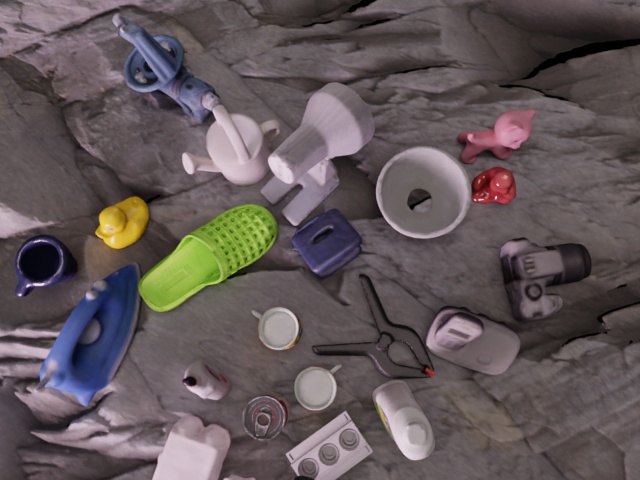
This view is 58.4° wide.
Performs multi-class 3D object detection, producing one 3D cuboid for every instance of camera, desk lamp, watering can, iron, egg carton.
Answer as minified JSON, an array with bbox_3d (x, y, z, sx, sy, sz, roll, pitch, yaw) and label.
[{"bbox_3d":[0.393,0.061,0.980,0.137,0.101,0.143,-9,79,1],"label":"camera"},{"bbox_3d":[-0.010,-0.143,0.979,0.118,0.213,0.203,42,84,9],"label":"desk lamp"},{"bbox_3d":[-0.152,-0.164,0.998,0.101,0.194,0.173,40,83,9],"label":"watering can"},{"bbox_3d":[-0.394,0.146,0.976,0.118,0.141,0.258,22,81,7],"label":"iron"},{"bbox_3d":[-0.217,0.377,0.961,0.107,0.069,0.150,17,80,6],"label":"egg carton"}]

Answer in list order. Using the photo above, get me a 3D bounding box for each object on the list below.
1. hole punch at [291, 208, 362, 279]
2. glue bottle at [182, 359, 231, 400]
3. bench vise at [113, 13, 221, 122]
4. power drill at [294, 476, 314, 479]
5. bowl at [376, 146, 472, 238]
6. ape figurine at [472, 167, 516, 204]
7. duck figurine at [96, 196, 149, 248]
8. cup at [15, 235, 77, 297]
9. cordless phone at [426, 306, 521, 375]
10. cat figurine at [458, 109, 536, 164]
[{"bbox_3d":[0.009,0.004,1.012,0.109,0.091,0.101,-36,80,-4],"label":"hole punch"},{"bbox_3d":[-0.194,0.230,0.935,0.078,0.173,0.037,41,84,9],"label":"glue bottle"},{"bbox_3d":[-0.268,-0.315,1.019,0.207,0.220,0.121,16,80,6],"label":"bench vise"},{"bbox_3d":[-0.048,0.468,0.866,0.075,0.208,0.230,20,81,6],"label":"power drill"},{"bbox_3d":[0.182,-0.078,1.029,0.167,0.075,0.167,0,79,2],"label":"bowl"},{"bbox_3d":[0.316,-0.100,1.019,0.077,0.092,0.076,40,83,9],"label":"ape figurine"},{"bbox_3d":[-0.363,-0.038,1.038,0.077,0.086,0.104,38,83,9],"label":"duck figurine"},{"bbox_3d":[-0.483,0.055,1.021,0.091,0.095,0.118,31,82,8],"label":"cup"},{"bbox_3d":[0.255,0.160,0.924,0.147,0.185,0.094,17,80,6],"label":"cordless phone"},{"bbox_3d":[0.319,-0.191,1.023,0.128,0.118,0.067,-10,79,1],"label":"cat figurine"}]
